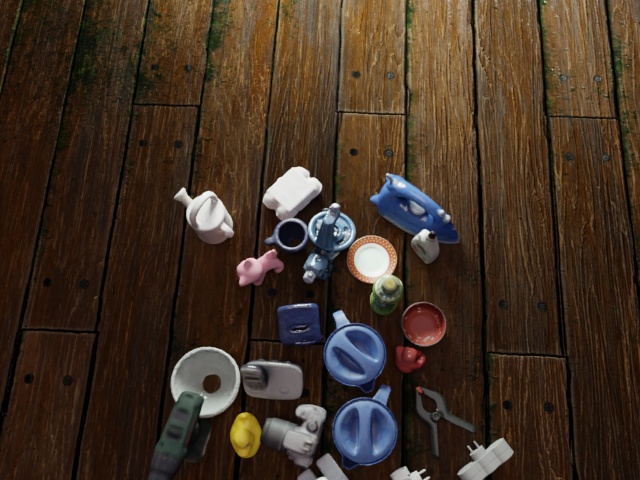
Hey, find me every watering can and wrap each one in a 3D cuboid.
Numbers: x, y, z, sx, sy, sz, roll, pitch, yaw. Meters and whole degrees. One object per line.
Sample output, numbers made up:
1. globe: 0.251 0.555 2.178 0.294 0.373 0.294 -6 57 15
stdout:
1. watering can: -0.296 -0.066 1.464 0.172 0.194 0.101 14 74 6

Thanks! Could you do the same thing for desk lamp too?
1. desk lamp: 0.035 0.588 1.248 0.118 0.213 0.203 -37 76 -9

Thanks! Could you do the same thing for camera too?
1. camera: -0.065 0.452 1.351 0.136 0.101 0.143 15 74 6

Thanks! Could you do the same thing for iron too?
1. iron: 0.262 -0.084 1.483 0.258 0.141 0.119 33 77 11

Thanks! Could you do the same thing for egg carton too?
1. egg carton: -0.075 -0.125 1.541 0.107 0.069 0.150 43 79 13

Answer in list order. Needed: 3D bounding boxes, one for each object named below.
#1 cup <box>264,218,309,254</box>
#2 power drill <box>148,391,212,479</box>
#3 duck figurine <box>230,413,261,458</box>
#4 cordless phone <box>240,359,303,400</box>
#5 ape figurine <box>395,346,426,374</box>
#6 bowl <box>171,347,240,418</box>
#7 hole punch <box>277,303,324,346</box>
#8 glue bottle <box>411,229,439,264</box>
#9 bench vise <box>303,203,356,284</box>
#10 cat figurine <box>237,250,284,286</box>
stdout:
1. cup: -0.083 0.003 1.490 0.118 0.095 0.091 -16 73 -3
2. power drill: -0.313 0.462 1.298 0.075 0.208 0.230 14 74 6
3. duck figurine: -0.180 0.464 1.358 0.077 0.086 0.104 -3 73 1
4. cordless phone: -0.115 0.325 1.346 0.147 0.185 0.094 1 73 2
5. ape figurine: 0.218 0.287 1.398 0.077 0.092 0.076 41 78 13
6. bowl: -0.273 0.349 1.400 0.167 0.075 0.167 0 73 1
7. hole punch: -0.048 0.212 1.428 0.108 0.091 0.101 -6 73 0
8. glue bottle: 0.271 0.006 1.439 0.037 0.173 0.078 -40 76 -10
9. bench vise: 0.025 0.007 1.421 0.121 0.220 0.207 7 73 4
10. cat figurine: -0.159 0.068 1.460 0.128 0.118 0.067 -36 75 -9
